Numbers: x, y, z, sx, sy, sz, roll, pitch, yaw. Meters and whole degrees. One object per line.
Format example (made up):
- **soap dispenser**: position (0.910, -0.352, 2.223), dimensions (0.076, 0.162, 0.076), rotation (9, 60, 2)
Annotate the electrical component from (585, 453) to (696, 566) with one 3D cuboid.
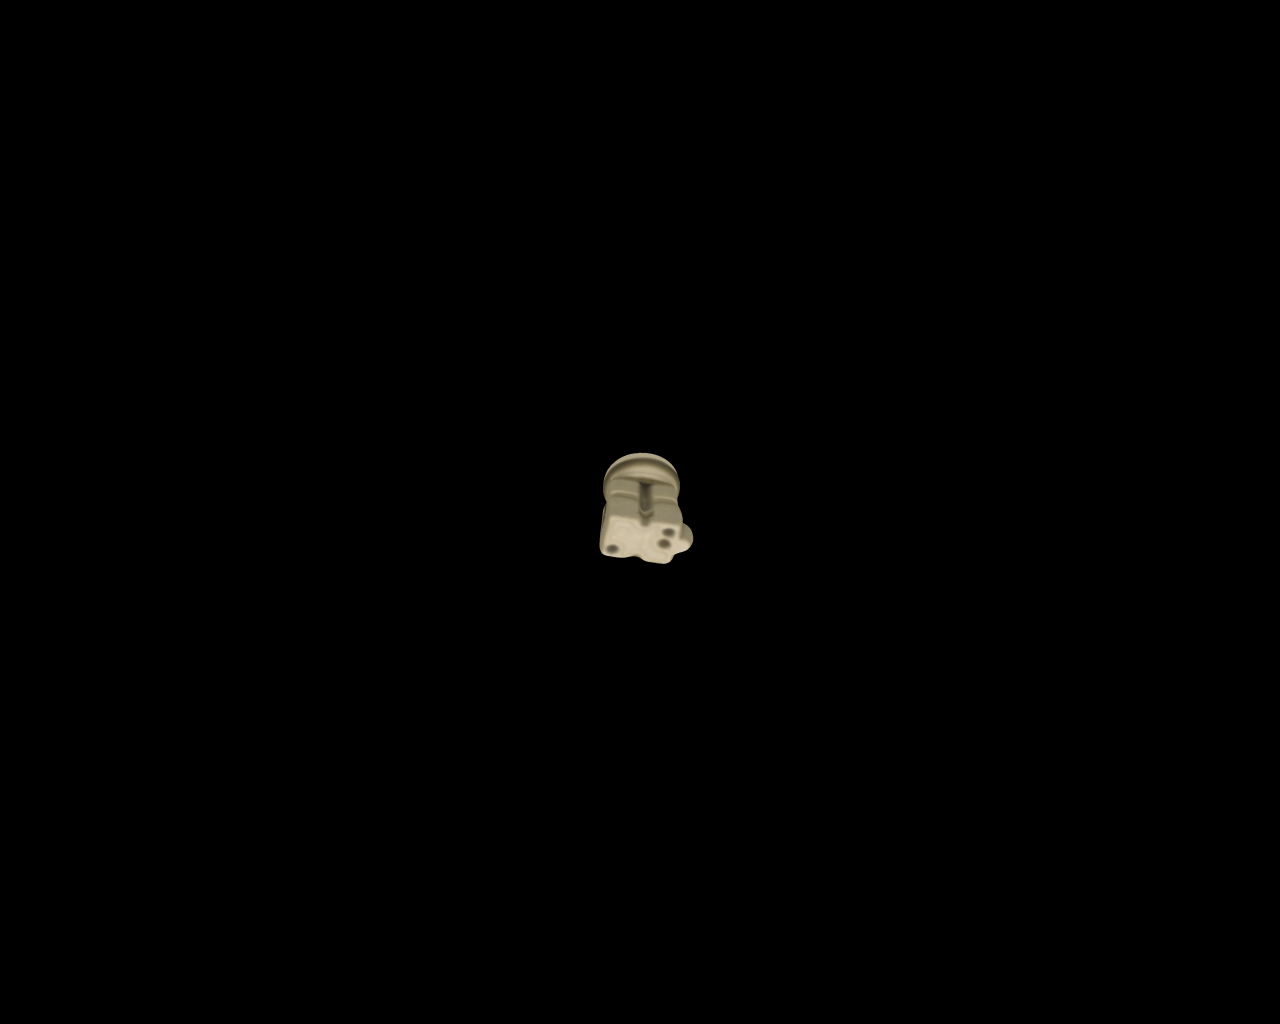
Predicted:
- **electrical component**: position (0.001, -0.003, 0.650), dimensions (0.066, 0.048, 0.055), rotation (9, 44, -8)
